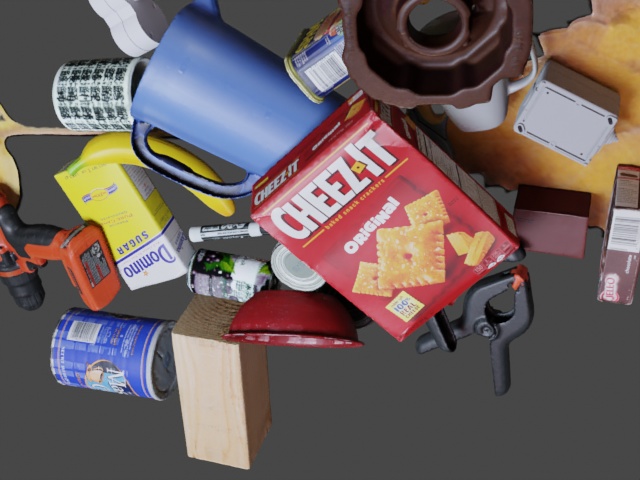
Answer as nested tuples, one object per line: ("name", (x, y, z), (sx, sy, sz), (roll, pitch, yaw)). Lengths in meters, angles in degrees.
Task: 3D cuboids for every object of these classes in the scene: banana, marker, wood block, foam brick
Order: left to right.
("banana", (-0.181, -0.082, 1.206), (0.197, 0.037, 0.070), (16, 123, -15))
("wood block", (-0.121, 0.178, 1.349), (0.090, 0.090, 0.206), (9, 126, 15))
("marker", (-0.097, -0.011, 1.256), (0.121, 0.020, 0.020), (-5, 121, 23))
("foam brick", (0.240, -0.020, 1.110), (0.078, 0.051, 0.053), (9, 125, 13))

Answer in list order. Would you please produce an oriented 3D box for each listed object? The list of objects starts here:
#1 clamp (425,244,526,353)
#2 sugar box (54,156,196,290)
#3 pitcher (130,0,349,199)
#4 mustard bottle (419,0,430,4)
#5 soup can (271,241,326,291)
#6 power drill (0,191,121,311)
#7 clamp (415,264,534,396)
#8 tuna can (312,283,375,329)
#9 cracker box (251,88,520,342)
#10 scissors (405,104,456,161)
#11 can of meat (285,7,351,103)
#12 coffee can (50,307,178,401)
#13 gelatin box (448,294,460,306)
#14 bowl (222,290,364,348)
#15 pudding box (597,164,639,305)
("clamp", (0.107, 0.008, 1.144), (0.210, 0.036, 0.165), (41, 127, 4))
("sugar box", (-0.229, -0.027, 1.276), (0.093, 0.048, 0.176), (-17, 115, 28))
("pitcher", (-0.068, -0.122, 1.100), (0.242, 0.145, 0.149), (29, 144, -5))
("mustard bottle", (0.137, -0.269, 0.947), (0.192, 0.096, 0.058), (-33, 109, 34))
("soup can", (-0.008, 0.001, 1.180), (0.068, 0.102, 0.068), (10, 126, 13))
("power drill", (-0.338, 0.030, 1.322), (0.188, 0.057, 0.184), (12, 135, 30))
("clamp", (0.199, 0.104, 1.216), (0.120, 0.039, 0.172), (32, 127, -6))
("tuna can", (0.034, 0.063, 1.251), (0.086, 0.033, 0.086), (10, 127, 14))
("cracker box", (0.064, -0.021, 1.038), (0.164, 0.072, 0.213), (-40, 115, 22))
("scissors", (0.111, -0.096, 1.126), (0.096, 0.016, 0.202), (-2, 122, 22))
("can of meat", (0.022, -0.191, 1.039), (0.084, 0.102, 0.057), (-31, 110, 31))
("coffee can", (-0.258, 0.145, 1.368), (0.140, 0.102, 0.103), (6, 125, 16))
("gelatin box", (0.127, 0.024, 1.193), (0.089, 0.030, 0.073), (28, 127, 1))
("bowl", (-0.029, 0.089, 1.203), (0.162, 0.162, 0.055), (0, 80, 19))
("pudding box", (0.305, -0.005, 1.072), (0.039, 0.090, 0.113), (10, 125, 11))
